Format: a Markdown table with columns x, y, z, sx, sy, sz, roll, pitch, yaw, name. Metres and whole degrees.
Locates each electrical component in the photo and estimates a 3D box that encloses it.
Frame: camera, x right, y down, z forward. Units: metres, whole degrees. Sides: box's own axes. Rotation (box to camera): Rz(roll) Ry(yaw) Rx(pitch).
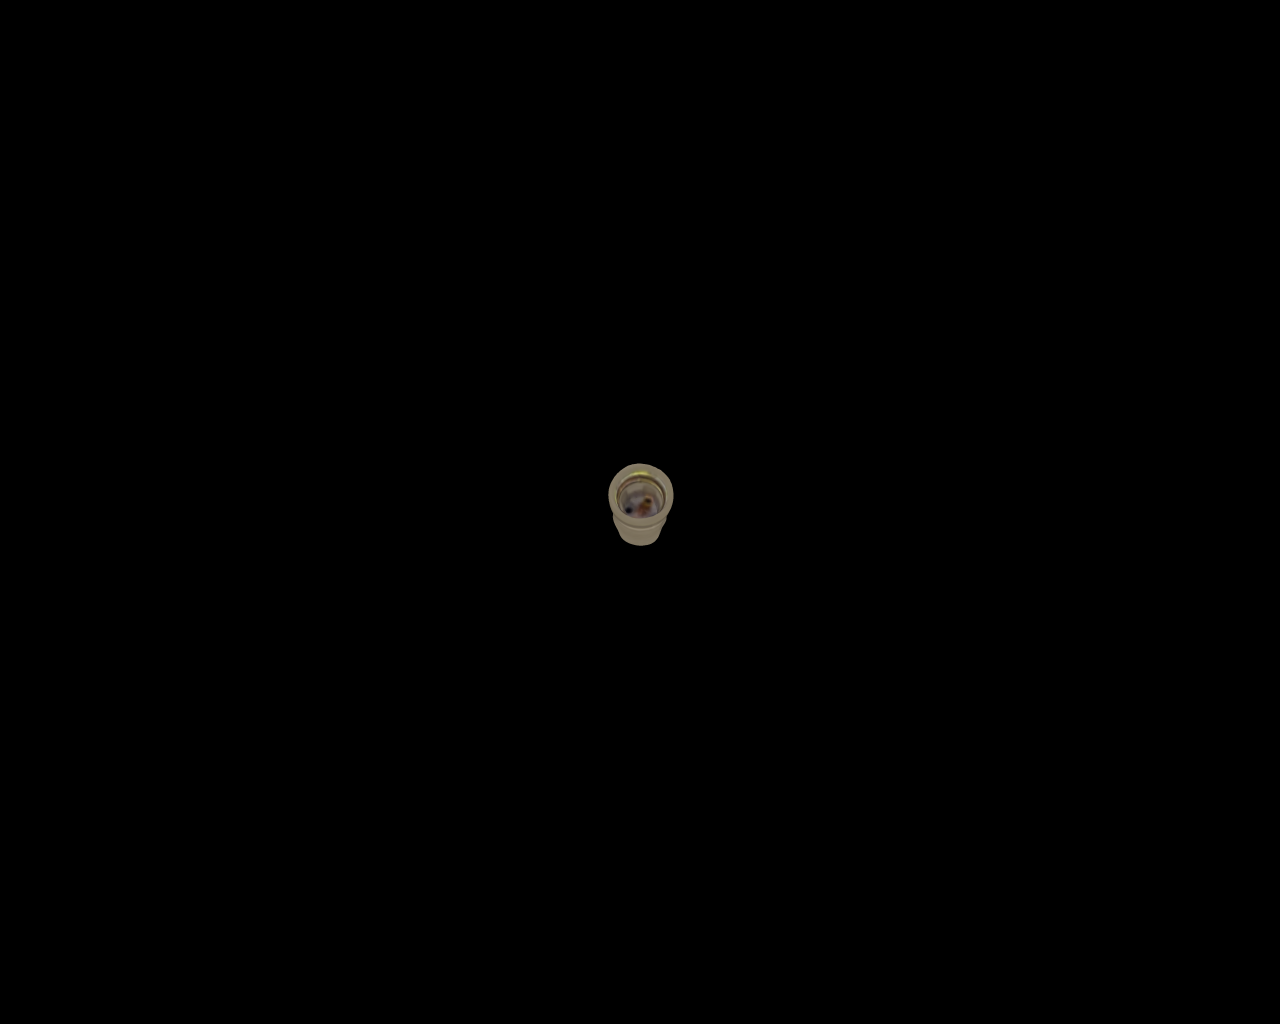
| x | y | z | sx | sy | sz | roll | pitch | yaw | name |
| --- | --- | --- | --- | --- | --- | --- | --- | --- | --- |
| 0.001 | -0.003 | 0.650 | 0.040 | 0.040 | 0.046 | 0 | -25 | 0 | electrical component |
